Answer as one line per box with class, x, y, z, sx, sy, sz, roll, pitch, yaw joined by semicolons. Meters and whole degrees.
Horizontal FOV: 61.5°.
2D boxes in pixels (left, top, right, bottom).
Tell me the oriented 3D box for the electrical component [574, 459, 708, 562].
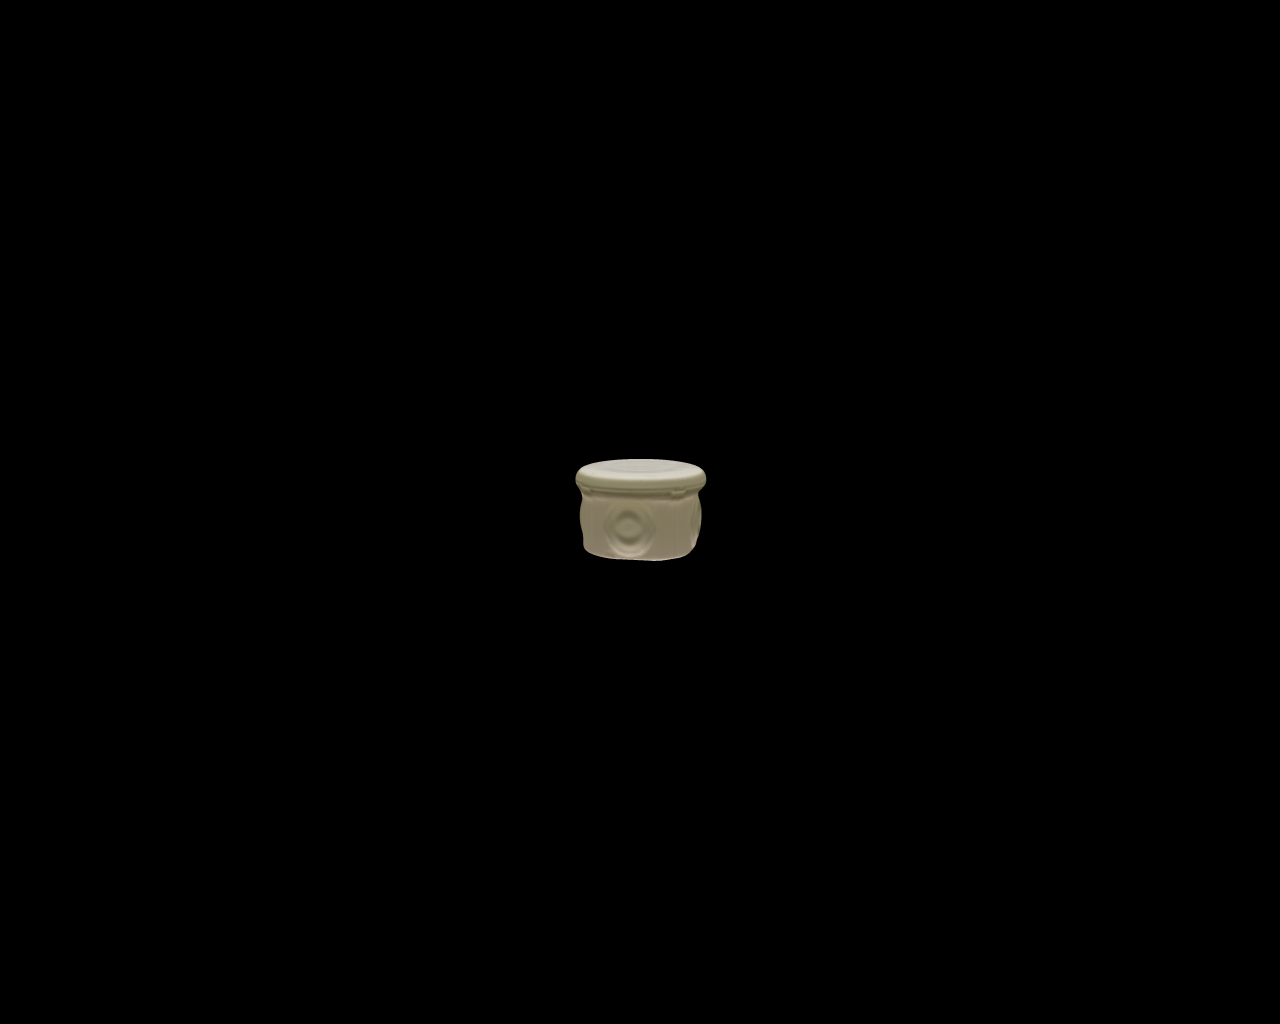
electrical component;0.001;-0.003;0.650;0.080;0.051;0.080;0;11;0
